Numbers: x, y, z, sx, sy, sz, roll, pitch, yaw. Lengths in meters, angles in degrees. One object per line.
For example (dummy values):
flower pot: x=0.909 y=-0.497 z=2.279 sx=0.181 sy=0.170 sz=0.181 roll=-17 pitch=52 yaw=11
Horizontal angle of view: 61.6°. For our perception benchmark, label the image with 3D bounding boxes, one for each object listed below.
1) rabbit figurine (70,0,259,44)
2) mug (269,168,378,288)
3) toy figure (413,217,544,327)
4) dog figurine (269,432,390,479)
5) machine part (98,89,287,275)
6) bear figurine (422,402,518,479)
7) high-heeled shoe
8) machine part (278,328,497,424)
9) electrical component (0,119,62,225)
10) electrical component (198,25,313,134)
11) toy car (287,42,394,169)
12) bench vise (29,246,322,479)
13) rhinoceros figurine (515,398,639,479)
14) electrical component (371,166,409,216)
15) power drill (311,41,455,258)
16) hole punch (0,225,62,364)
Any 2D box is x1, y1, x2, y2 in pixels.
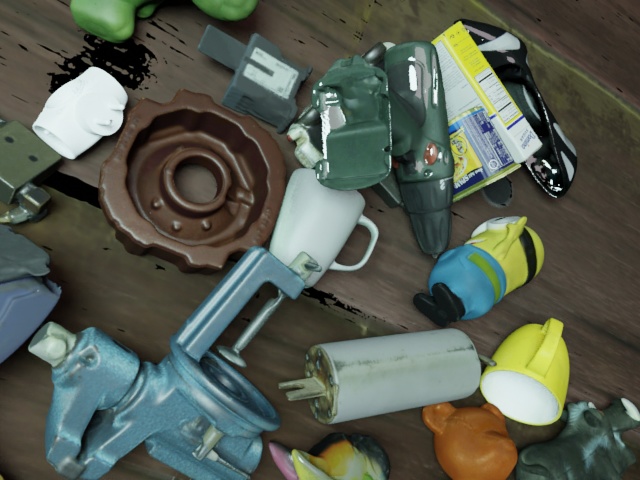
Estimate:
rabbit figurine: x=-0.140 y=-0.262 z=0.529 sx=0.170 sy=0.121 sz=0.159 roll=14 pitch=50 yaw=-6
mug: x=-0.001 y=-0.002 z=0.550 sx=0.109 sy=0.081 sz=0.107 roll=29 pitch=77 yaw=-12
toy figure: x=0.187 y=0.039 z=0.621 sx=0.180 sy=0.082 sz=0.089 roll=-36 pitch=112 yaw=-34
dog figurine: x=0.012 y=0.284 z=0.473 sx=0.191 sy=0.108 sz=0.219 roll=-36 pitch=89 yaw=-24
machine part: x=-0.120 y=-0.053 z=0.519 sx=0.179 sy=0.056 sz=0.179 roll=6 pitch=75 yaw=-24
bear figurine: x=0.173 y=0.251 z=0.525 sx=0.120 sy=0.132 sz=0.196 roll=16 pitch=63 yaw=-21
high-heeled shoe: x=0.242 y=-0.158 z=0.678 sx=0.248 sy=0.086 sz=0.145 roll=28 pitch=56 yaw=-30
machine part: x=0.074 y=0.135 z=0.549 sx=0.243 sy=0.079 sz=0.079 roll=-3 pitch=79 yaw=-25
electrical component: x=-0.275 y=-0.061 z=0.461 sx=0.102 sy=0.045 sz=0.078 roll=36 pitch=38 yaw=-15
electrical component: x=-0.074 y=-0.174 z=0.572 sx=0.119 sy=0.048 sz=0.075 roll=22 pitch=70 yaw=-18
toy car: x=0.040 y=-0.152 z=0.614 sx=0.073 sy=0.056 sz=0.202 roll=48 pitch=65 yaw=-15
bench vise: x=-0.101 y=0.091 z=0.447 sx=0.223 sy=0.129 sz=0.240 roll=43 pitch=82 yaw=-18
rhinoceros figurine: x=0.307 y=0.250 z=0.633 sx=0.190 sy=0.073 sz=0.112 roll=-16 pitch=74 yaw=-25
electrical component: x=0.093 y=-0.073 z=0.636 sx=0.094 sy=0.021 sz=0.063 roll=46 pitch=64 yaw=-8
power drill: x=0.080 y=-0.087 z=0.531 sx=0.207 sy=0.086 sz=0.231 roll=-9 pitch=96 yaw=-52
hole punch: x=-0.264 y=0.047 z=0.396 sx=0.116 sy=0.142 sz=0.092 roll=-21 pitch=116 yaw=-42
